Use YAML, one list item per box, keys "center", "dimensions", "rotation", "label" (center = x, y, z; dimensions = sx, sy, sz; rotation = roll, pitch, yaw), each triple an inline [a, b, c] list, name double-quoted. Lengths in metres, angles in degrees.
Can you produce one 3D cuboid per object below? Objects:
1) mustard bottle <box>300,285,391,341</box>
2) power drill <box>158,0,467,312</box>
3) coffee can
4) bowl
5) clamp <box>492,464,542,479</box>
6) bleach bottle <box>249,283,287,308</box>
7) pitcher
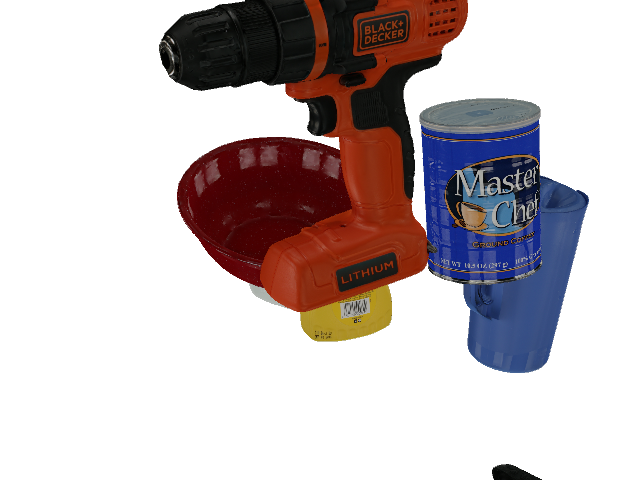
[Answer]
- center: [0.024, 0.005, 1.097]
  dimensions: [0.096, 0.192, 0.058]
  rotation: [-10, 22, -18]
  label: "mustard bottle"
- center: [0.001, -0.055, 0.608]
  dimensions: [0.184, 0.188, 0.057]
  rotation: [-16, 33, -25]
  label: "power drill"
- center: [0.141, -0.045, 0.934]
  dimensions: [0.103, 0.140, 0.103]
  rotation: [-5, 19, 1]
  label: "coffee can"
- center: [-0.028, -0.012, 0.810]
  dimensions: [0.162, 0.055, 0.162]
  rotation: [4, 39, -3]
  label: "bowl"
- center: [0.218, 0.243, 0.830]
  dimensions: [0.210, 0.036, 0.164]
  rotation: [0, 33, 26]
  label: "clamp"
- center: [0.019, -0.005, 1.330]
  dimensions: [0.103, 0.068, 0.250]
  rotation: [16, 36, 26]
  label: "bleach bottle"
- center: [0.248, 0.046, 1.361]
  dimensions: [0.149, 0.243, 0.145]
  rotation: [5, 24, 1]
  label: "pitcher"
